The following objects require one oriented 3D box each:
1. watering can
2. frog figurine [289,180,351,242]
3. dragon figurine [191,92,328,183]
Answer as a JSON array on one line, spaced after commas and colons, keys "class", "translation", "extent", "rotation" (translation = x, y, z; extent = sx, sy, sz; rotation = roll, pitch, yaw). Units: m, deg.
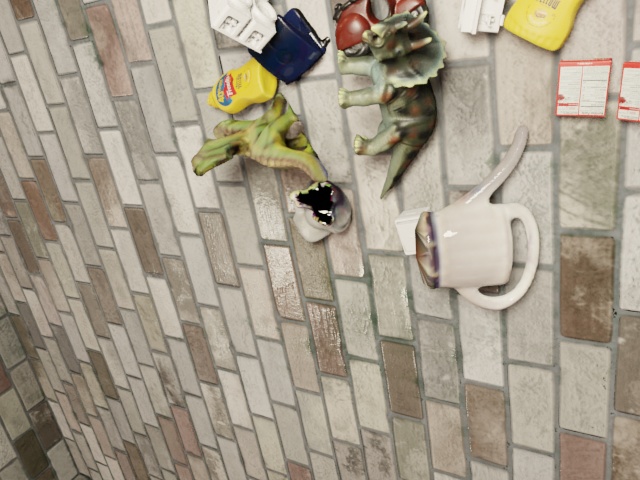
[{"class": "watering can", "translation": [0.286, -0.028, 0.947], "extent": [0.224, 0.105, 0.343], "rotation": [-5, 106, 6]}, {"class": "frog figurine", "translation": [0.003, -0.058, 1.146], "extent": [0.138, 0.124, 0.156], "rotation": [20, 160, 13]}, {"class": "dragon figurine", "translation": [-0.138, -0.175, 1.035], "extent": [0.243, 0.419, 0.120], "rotation": [-23, 123, 0]}]
